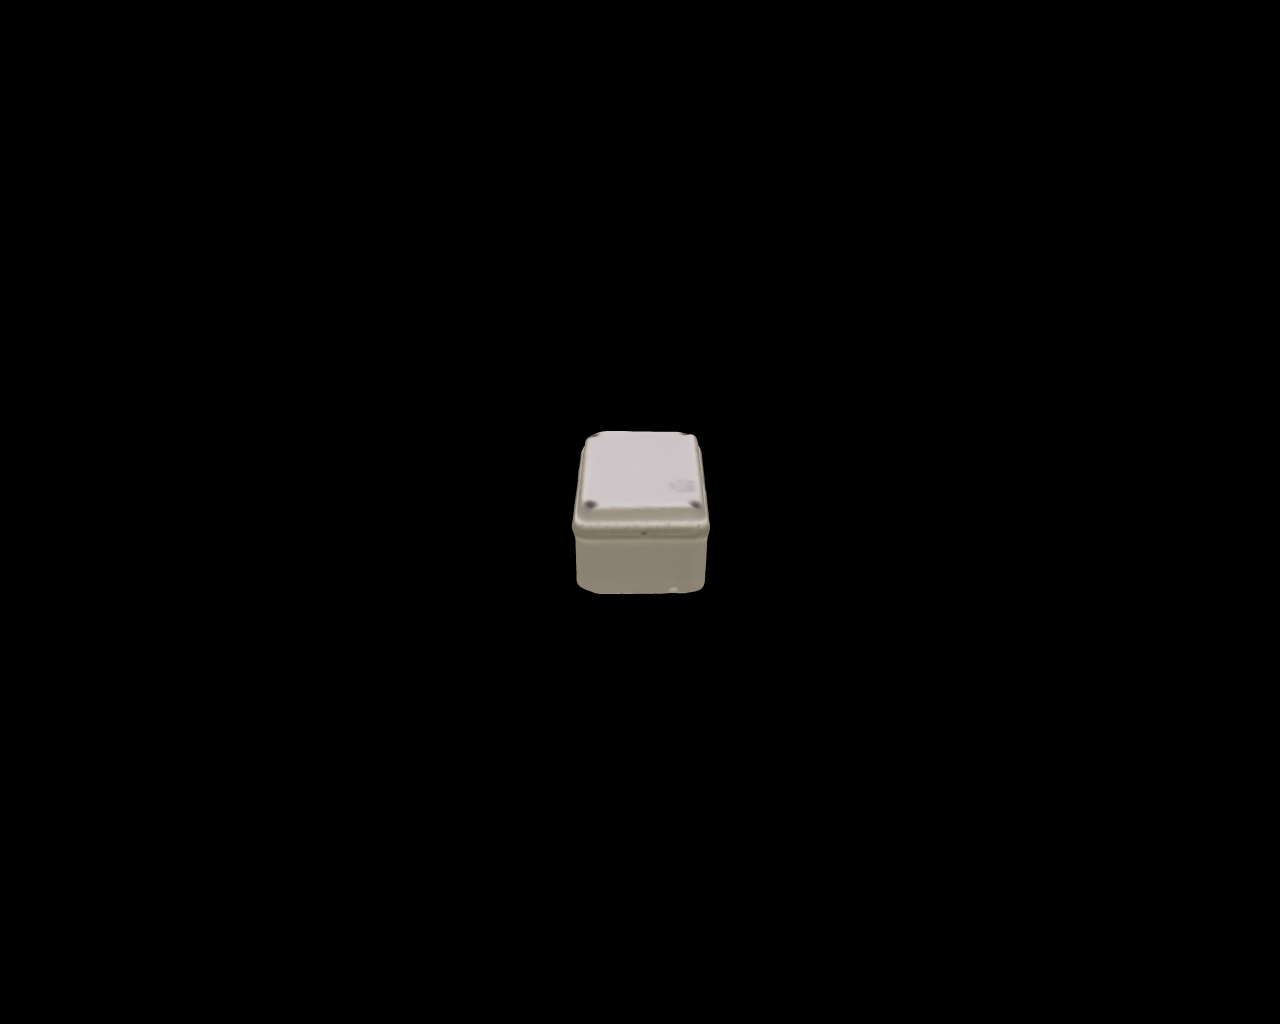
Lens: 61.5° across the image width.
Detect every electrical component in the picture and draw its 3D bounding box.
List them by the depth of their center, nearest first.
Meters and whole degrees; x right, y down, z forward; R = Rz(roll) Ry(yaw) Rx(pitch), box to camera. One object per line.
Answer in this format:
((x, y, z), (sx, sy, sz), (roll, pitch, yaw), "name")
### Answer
((0.001, -0.003, 0.650), (0.078, 0.057, 0.113), (0, 29, 0), "electrical component")
